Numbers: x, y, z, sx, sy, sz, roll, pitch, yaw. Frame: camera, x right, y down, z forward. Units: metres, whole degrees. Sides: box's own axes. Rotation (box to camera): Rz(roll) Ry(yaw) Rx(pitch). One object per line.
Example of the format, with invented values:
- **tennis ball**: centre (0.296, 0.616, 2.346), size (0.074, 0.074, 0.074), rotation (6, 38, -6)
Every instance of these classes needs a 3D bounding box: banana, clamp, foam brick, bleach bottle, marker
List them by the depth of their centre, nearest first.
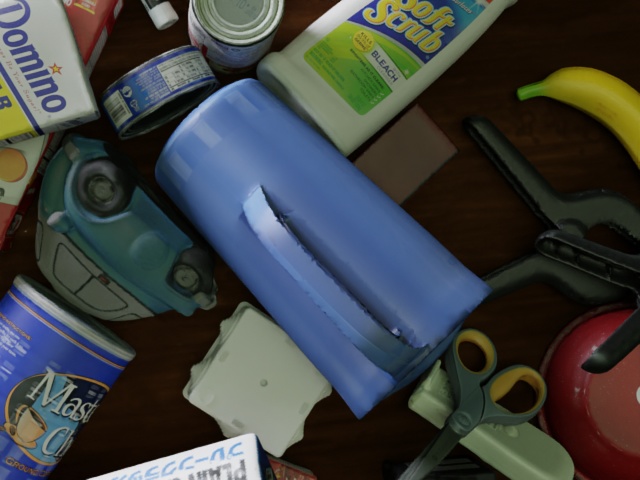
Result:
- **clamp**: centre (0.249, 0.032, 0.820), size (0.171, 0.039, 0.120), rotation (-11, 65, -22)
- **marker**: centre (-0.148, -0.219, 0.825), size (0.020, 0.020, 0.121), rotation (-31, 93, -8)
- **foam brick**: centre (0.060, -0.060, 0.834), size (0.078, 0.053, 0.051), rotation (-43, 95, -8)
- **bleach bottle**: centre (0.074, -0.180, 0.835), size (0.250, 0.068, 0.102), rotation (-44, 95, -9)
- **clamp**: centre (0.188, 0.008, 0.858), size (0.210, 0.036, 0.164), rotation (19, 90, -8)
- **banana**: centre (0.252, -0.079, 0.872), size (0.198, 0.037, 0.070), rotation (43, 105, -3)

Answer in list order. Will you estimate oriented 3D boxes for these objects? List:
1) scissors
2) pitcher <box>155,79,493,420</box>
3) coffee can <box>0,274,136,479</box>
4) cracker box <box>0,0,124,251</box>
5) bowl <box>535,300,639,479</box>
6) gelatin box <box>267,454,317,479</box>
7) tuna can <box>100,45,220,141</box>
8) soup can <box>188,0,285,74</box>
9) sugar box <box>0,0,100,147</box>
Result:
- **scissors**: centre (0.096, 0.120, 0.794), size (0.201, 0.016, 0.096), rotation (-13, 57, -43)
- **pitcher**: centre (-0.005, 0.001, 0.763), size (0.243, 0.149, 0.144), rotation (45, 56, 7)
- **coffee can**: centre (-0.214, 0.110, 0.765), size (0.103, 0.103, 0.140), rotation (35, 84, -6)
- **cracker box**: centre (-0.261, -0.120, 0.781), size (0.164, 0.072, 0.213), rotation (24, 86, -6)
- **bowl**: centre (0.251, 0.123, 0.831), size (0.162, 0.055, 0.162), rotation (-2, 79, 9)
- **gelatin box**: centre (-0.052, 0.209, 0.822), size (0.073, 0.030, 0.089), rotation (22, 86, -7)
- **tuna can**: centre (-0.119, -0.109, 0.793), size (0.086, 0.086, 0.034), rotation (-30, 91, -8)
- **soup can**: centre (-0.064, -0.166, 0.794), size (0.068, 0.102, 0.068), rotation (0, 88, -8)
- **sugar box**: centre (-0.248, -0.103, 0.722), size (0.176, 0.048, 0.093), rotation (-19, 92, -6)
